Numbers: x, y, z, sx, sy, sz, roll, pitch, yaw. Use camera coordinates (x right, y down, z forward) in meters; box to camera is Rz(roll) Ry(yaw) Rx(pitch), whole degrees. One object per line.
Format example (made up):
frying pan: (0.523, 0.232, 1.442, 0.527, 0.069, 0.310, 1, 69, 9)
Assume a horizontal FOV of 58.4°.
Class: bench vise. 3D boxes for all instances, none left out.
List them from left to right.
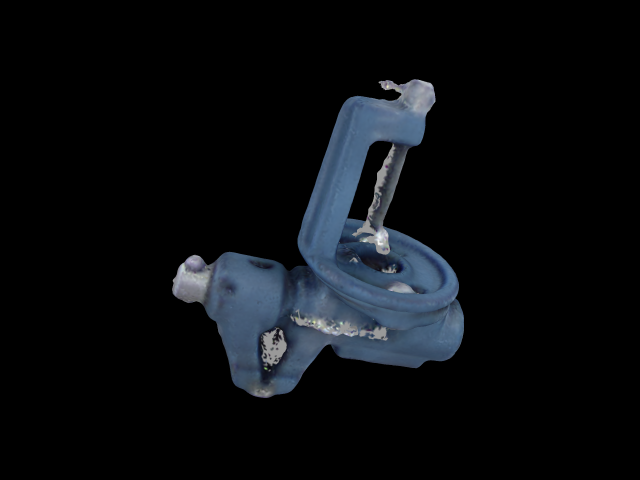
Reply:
bench vise: (0.009, 0.006, 0.390, 0.208, 0.220, 0.121, -13, 30, -23)
